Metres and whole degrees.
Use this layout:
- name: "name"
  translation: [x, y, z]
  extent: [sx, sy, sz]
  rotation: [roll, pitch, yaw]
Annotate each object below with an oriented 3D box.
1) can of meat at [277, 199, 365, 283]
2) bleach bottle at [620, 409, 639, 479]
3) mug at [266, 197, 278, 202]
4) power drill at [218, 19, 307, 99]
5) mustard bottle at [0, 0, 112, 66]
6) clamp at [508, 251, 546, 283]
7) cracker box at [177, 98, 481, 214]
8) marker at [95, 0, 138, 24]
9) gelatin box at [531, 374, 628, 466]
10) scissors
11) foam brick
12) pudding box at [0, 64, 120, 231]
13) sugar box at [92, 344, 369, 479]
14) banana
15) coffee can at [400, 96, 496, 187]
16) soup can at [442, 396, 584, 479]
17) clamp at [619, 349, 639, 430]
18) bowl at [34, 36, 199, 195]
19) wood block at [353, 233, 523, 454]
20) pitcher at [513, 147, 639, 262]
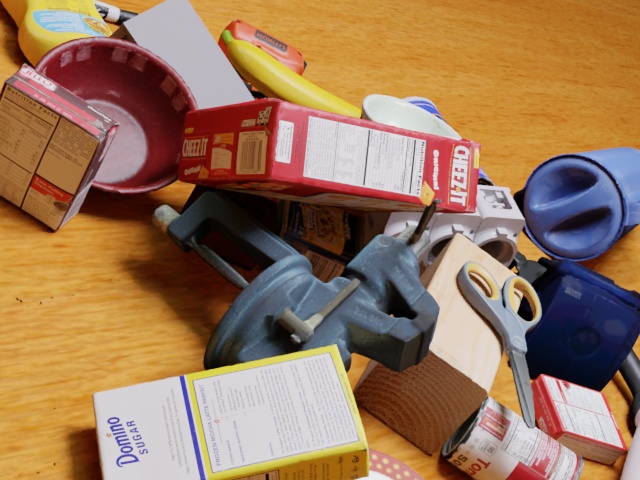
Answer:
- name: "can of meat"
  translation: [-0.007, 0.001, 1.028]
  extent: [0.084, 0.058, 0.102]
  rotation: [24, 32, -12]
- name: "bleach bottle"
  translation: [0.305, 0.245, 0.959]
  extent: [0.102, 0.068, 0.250]
  rotation: [44, 41, 3]
- name: "mug"
  translation: [-0.022, -0.075, 1.092]
  extent: [0.117, 0.082, 0.093]
  rotation: [31, 31, -6]
- name: "power drill"
  translation: [-0.085, -0.174, 1.197]
  extent: [0.184, 0.057, 0.187]
  rotation: [27, 34, -18]
- name: "mustard bottle"
  translation: [-0.258, -0.209, 1.078]
  extent: [0.096, 0.058, 0.192]
  rotation: [3, 43, -37]
- name: "clamp"
  translation: [0.209, 0.020, 1.222]
  extent: [0.165, 0.036, 0.209]
  rotation: [44, 35, 16]
- name: "cracker box"
  translation: [0.007, -0.069, 0.934]
  extent: [0.213, 0.072, 0.164]
  rotation: [7, -2, -33]
- name: "marker"
  translation: [-0.256, -0.260, 1.189]
  extent: [0.120, 0.020, 0.020]
  rotation: [13, 37, -32]
- name: "gelatin box"
  translation: [0.252, 0.178, 1.053]
  extent: [0.089, 0.030, 0.073]
  rotation: [19, 36, -25]
- name: "scissors"
  translation: [0.155, 0.080, 0.933]
  extent: [0.096, 0.016, 0.201]
  rotation: [32, 31, -2]
- name: "foam brick"
  translation: [-0.085, -0.018, 0.984]
  extent: [0.078, 0.051, 0.053]
  rotation: [23, 33, -18]
- name: "pudding box"
  translation: [-0.226, -0.073, 0.869]
  extent: [0.090, 0.114, 0.039]
  rotation: [33, 35, -3]
- name: "sugar box"
  translation: [-0.062, 0.134, 0.731]
  extent: [0.176, 0.048, 0.093]
  rotation: [-12, 46, -7]
- name: "banana"
  translation: [-0.025, -0.165, 1.155]
  extent: [0.197, 0.037, 0.069]
  rotation: [33, 35, -11]
- name: "coffee can"
  translation: [0.121, -0.080, 1.213]
  extent: [0.102, 0.103, 0.140]
  rotation: [4, 42, -40]
- name: "soup can"
  translation: [0.165, 0.187, 0.921]
  extent: [0.102, 0.069, 0.068]
  rotation: [34, 31, 0]
- name: "clamp"
  translation: [0.357, 0.174, 1.146]
  extent: [0.120, 0.039, 0.171]
  rotation: [31, 31, -5]
- name: "bowl"
  translation: [-0.191, -0.102, 0.967]
  extent: [0.162, 0.055, 0.162]
  rotation: [12, 60, -22]
- name: "wood block"
  translation: [0.116, 0.090, 0.987]
  extent: [0.090, 0.091, 0.205]
  rotation: [36, 31, 1]
- name: "pitcher"
  translation: [0.375, -0.056, 1.390]
  extent: [0.149, 0.145, 0.242]
  rotation: [51, 31, 14]
